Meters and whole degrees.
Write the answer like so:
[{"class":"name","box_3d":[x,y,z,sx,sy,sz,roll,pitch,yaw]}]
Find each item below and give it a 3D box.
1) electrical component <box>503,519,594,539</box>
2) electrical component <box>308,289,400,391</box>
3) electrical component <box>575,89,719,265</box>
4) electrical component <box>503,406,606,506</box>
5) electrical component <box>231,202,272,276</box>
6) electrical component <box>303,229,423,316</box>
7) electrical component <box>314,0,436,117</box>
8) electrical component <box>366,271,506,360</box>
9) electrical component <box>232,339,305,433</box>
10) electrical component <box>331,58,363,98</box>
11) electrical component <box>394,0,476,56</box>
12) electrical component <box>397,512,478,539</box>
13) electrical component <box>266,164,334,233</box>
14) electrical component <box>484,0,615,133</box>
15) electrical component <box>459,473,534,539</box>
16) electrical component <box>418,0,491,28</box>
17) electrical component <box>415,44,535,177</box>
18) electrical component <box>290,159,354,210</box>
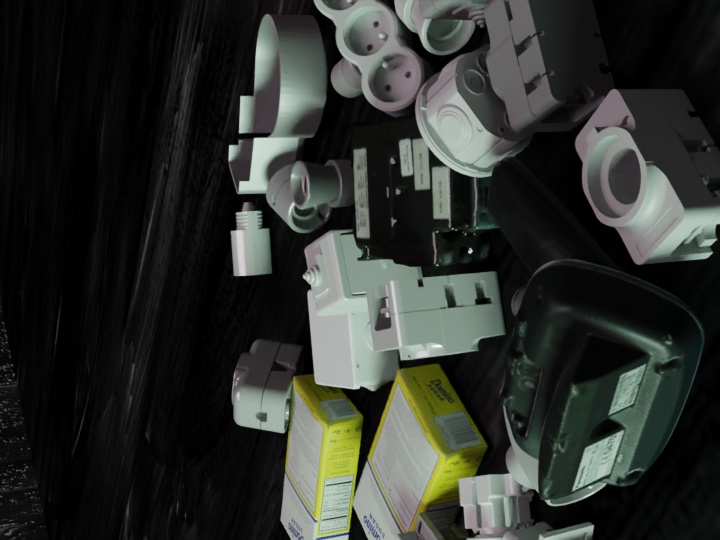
[{"class":"electrical component","box_3d":[0.127,0.205,0.726,0.064,0.042,0.081,29,120,55]},{"class":"electrical component","box_3d":[-0.005,0.059,0.971,0.100,0.048,0.099,-5,89,64]},{"class":"electrical component","box_3d":[0.162,-0.052,0.596,0.050,0.056,0.089,-60,42,50]},{"class":"electrical component","box_3d":[0.123,0.122,0.723,0.077,0.043,0.079,69,150,31]},{"class":"electrical component","box_3d":[-0.122,-0.035,1.203,0.043,0.043,0.081,1,95,64]},{"class":"electrical component","box_3d":[0.000,0.000,0.895,0.061,0.096,0.061,-30,67,58]},{"class":"electrical component","box_3d":[0.018,-0.183,0.868,0.052,0.074,0.138,-31,77,17]},{"class":"electrical component","box_3d":[0.056,0.035,0.792,0.050,0.089,0.055,-19,77,64]},{"class":"electrical component","box_3d":[-0.096,0.117,1.107,0.095,0.059,0.053,-73,-9,-53]},{"class":"electrical component","box_3d":[0.000,-0.173,0.930,0.065,0.044,0.044,160,104,-68]},{"class":"electrical component","box_3d":[0.055,-0.194,0.806,0.055,0.045,0.045,59,144,43]},{"class":"electrical component","box_3d":[0.080,0.250,0.812,0.121,0.063,0.078,47,135,52]},{"class":"electrical component","box_3d":[-0.058,-0.069,1.053,0.047,0.055,0.055,50,138,44]},{"class":"electrical component","box_3d":[0.117,-0.136,0.682,0.056,0.050,0.089,-35,63,61]},{"class":"electrical component","box_3d":[0.100,0.177,0.779,0.066,0.048,0.055,150,120,-61]},{"class":"electrical component","box_3d":[0.074,-0.211,0.744,0.061,0.062,0.096,-15,81,64]},{"class":"electrical component","box_3d":[0.082,-0.108,0.727,0.051,0.080,0.080,-39,60,54]},{"class":"electrical component","box_3d":[-0.031,-0.079,0.993,0.045,0.055,0.045,21,113,62]}]
